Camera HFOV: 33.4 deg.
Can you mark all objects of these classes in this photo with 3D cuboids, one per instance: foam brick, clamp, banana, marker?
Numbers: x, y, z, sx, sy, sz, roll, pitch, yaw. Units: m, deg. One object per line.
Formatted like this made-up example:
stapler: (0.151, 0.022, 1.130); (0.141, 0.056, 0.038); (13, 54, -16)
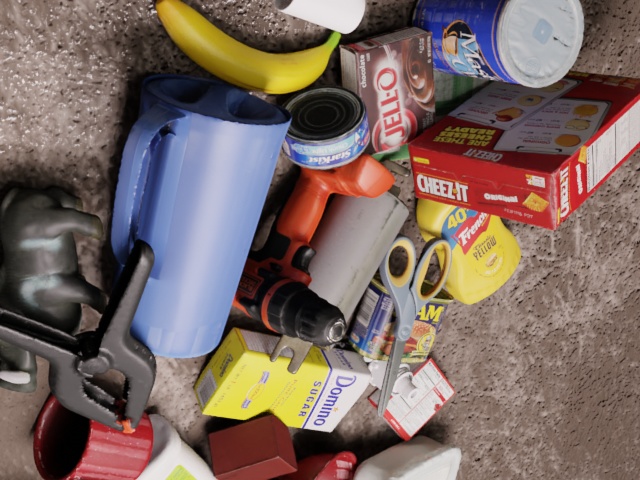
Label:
foam brick: (-0.072, 0.224, 1.129); (0.078, 0.051, 0.053); (-19, 147, 12)
clamp: (-0.207, 0.096, 0.918); (0.164, 0.036, 0.210); (-12, 132, -6)
banana: (-0.066, -0.173, 0.985); (0.197, 0.037, 0.069); (4, 83, -37)
marker: (0.010, 0.120, 1.182); (0.120, 0.020, 0.020); (11, 105, -36)

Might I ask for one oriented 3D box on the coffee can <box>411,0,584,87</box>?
coffee can: (0.171, -0.208, 1.045); (0.102, 0.140, 0.103); (-9, 107, -29)

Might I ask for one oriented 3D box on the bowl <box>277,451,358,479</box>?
bowl: (-0.019, 0.303, 1.204); (0.161, 0.055, 0.162); (-43, 145, -43)

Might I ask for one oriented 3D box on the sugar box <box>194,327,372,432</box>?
sugar box: (-0.037, 0.152, 1.137); (0.175, 0.048, 0.093); (16, 121, -35)

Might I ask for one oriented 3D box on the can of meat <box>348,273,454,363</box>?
can of meat: (0.089, 0.088, 1.195); (0.101, 0.058, 0.084); (9, 109, -36)

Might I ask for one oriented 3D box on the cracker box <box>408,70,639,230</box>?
cracker box: (0.218, -0.101, 1.083); (0.213, 0.164, 0.072); (-39, 130, -37)

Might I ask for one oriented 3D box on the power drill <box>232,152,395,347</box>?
power drill: (-0.007, 0.001, 1.022); (0.057, 0.185, 0.187); (40, 78, -42)

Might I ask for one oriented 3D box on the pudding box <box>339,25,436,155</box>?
pudding box: (0.068, -0.148, 1.061); (0.089, 0.039, 0.113); (-20, 120, -25)

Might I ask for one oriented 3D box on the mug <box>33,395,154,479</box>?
mug: (-0.213, 0.202, 1.020); (0.093, 0.117, 0.081); (-30, 145, 33)

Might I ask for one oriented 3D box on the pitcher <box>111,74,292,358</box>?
pitcher: (-0.123, -0.018, 0.958); (0.149, 0.145, 0.243); (8, 111, -20)

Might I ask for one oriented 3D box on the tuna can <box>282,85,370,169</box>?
tuna can: (0.003, -0.108, 1.007); (0.086, 0.086, 0.034); (-30, 139, -18)

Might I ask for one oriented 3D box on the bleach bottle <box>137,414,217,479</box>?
bleach bottle: (-0.129, 0.291, 1.146); (0.102, 0.068, 0.250); (-44, 131, -5)

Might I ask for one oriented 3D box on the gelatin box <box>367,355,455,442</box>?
gelatin box: (0.110, 0.185, 1.272); (0.089, 0.030, 0.073); (-44, 127, -8)

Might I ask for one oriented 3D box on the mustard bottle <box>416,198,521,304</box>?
mustard bottle: (0.157, -0.023, 1.185); (0.096, 0.058, 0.191); (-40, 127, -13)

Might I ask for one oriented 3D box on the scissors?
scissors: (0.077, 0.081, 1.129); (0.096, 0.016, 0.201); (31, 83, -30)
